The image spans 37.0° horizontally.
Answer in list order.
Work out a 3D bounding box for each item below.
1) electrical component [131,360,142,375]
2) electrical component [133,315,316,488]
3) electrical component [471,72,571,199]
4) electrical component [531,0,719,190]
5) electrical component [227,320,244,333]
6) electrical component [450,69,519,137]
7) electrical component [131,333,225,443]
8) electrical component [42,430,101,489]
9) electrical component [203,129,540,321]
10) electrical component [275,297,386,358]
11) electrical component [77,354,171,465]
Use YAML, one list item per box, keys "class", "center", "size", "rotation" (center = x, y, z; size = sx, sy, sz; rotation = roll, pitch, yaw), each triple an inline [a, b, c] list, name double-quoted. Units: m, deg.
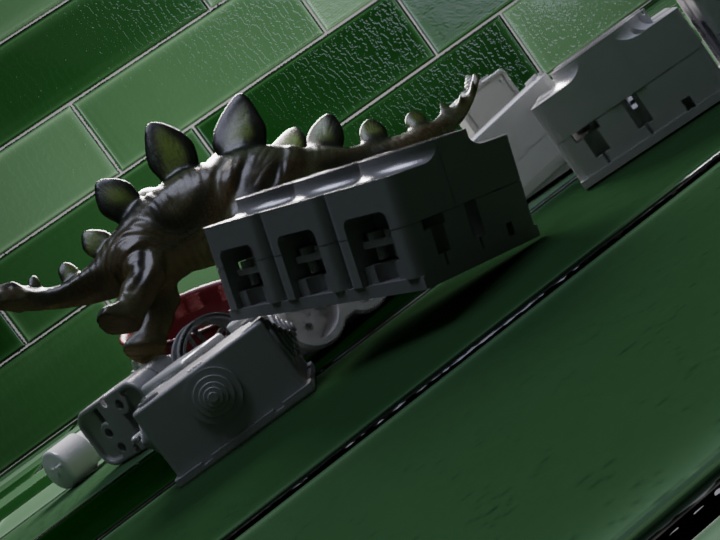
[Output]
- class: "electrical component"
  center: [-0.196, 0.102, 1.122]
  size: [0.057, 0.058, 0.078]
  rotation: [-36, 18, -31]
- class: "electrical component"
  center: [-0.074, 0.067, 0.598]
  size: [0.100, 0.048, 0.099]
  rotation: [-36, 4, 0]
- class: "electrical component"
  center: [0.104, -0.076, 0.711]
  size: [0.096, 0.061, 0.061]
  rotation: [-43, 2, 10]
- class: "electrical component"
  center: [0.186, -0.129, 0.590]
  size: [0.186, 0.060, 0.105]
  rotation: [-35, 4, 17]
- class: "electrical component"
  center: [-0.063, 0.046, 0.744]
  size: [0.040, 0.046, 0.040]
  rotation: [-36, 4, 3]
- class: "electrical component"
  center: [0.136, -0.160, 1.109]
  size: [0.062, 0.096, 0.061]
  rotation: [-36, 3, -1]
- class: "electrical component"
  center: [-0.118, 0.088, 0.705]
  size: [0.077, 0.047, 0.066]
  rotation: [-39, 5, -40]
- class: "electrical component"
  center: [-0.258, 0.168, 0.996]
  size: [0.040, 0.040, 0.078]
  rotation: [-32, 5, 42]
- class: "electrical component"
  center: [0.001, -0.024, 0.553]
  size: [0.089, 0.061, 0.150]
  rotation: [-23, 8, -42]
- class: "electrical component"
  center: [-0.020, 0.013, 0.722]
  size: [0.138, 0.052, 0.074]
  rotation: [-38, 4, -35]
- class: "electrical component"
  center: [-0.177, 0.112, 0.878]
  size: [0.095, 0.053, 0.059]
  rotation: [-33, 5, 39]
